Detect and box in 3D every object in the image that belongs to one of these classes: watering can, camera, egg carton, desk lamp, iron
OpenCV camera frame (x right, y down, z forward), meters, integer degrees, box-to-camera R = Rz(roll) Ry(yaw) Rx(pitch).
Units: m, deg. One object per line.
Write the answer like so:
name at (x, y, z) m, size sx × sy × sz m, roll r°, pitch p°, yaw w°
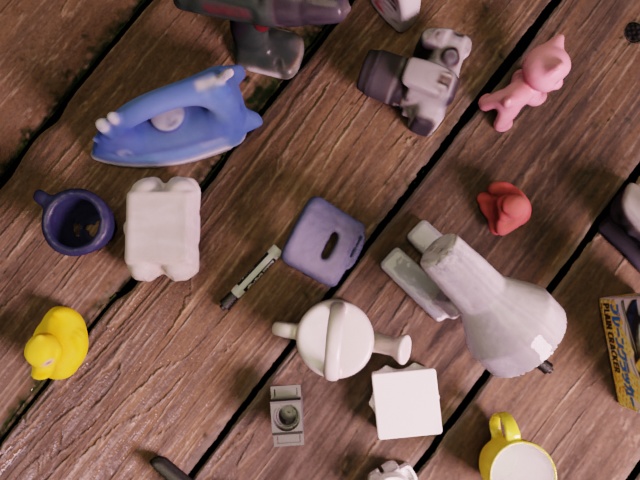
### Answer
watering can at (0.027, 0.126, 0.740) m, size 0.173 × 0.194 × 0.101 m, roll -13°, pitch 85°, yaw -1°
camera at (0.131, -0.242, 0.820) m, size 0.137 × 0.101 × 0.143 m, roll 20°, pitch 85°, yaw 2°
egg carton at (-0.222, -0.016, 0.815) m, size 0.107 × 0.069 × 0.150 m, roll -1°, pitch 85°, yaw 0°
desk lamp at (0.186, 0.066, 0.735) m, size 0.203 × 0.213 × 0.118 m, roll 43°, pitch 86°, yaw 4°
iron at (-0.218, -0.172, 0.794) m, size 0.258 × 0.141 × 0.119 m, roll -20°, pitch 85°, yaw -2°

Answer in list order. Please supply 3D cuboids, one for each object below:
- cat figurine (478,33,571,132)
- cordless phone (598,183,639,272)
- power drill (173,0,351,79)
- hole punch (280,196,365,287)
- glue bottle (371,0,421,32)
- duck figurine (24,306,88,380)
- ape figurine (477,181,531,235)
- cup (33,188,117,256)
cat figurine at (0.298, -0.225, 0.810) m, size 0.128 × 0.118 × 0.067 m, roll -40°, pitch 86°, yaw -3°
cordless phone at (0.473, -0.017, 0.757) m, size 0.147 × 0.185 × 0.094 m, roll 42°, pitch 86°, yaw 4°
power drill at (-0.073, -0.295, 0.771) m, size 0.229 × 0.208 × 0.076 m, roll 13°, pitch 85°, yaw 2°
hole punch at (0.007, 0.003, 0.803) m, size 0.101 × 0.091 × 0.109 m, roll 27°, pitch 85°, yaw 3°
glue bottle at (0.110, -0.358, 0.795) m, size 0.078 × 0.173 × 0.037 m, roll 45°, pitch 87°, yaw 4°
duck figurine at (-0.372, 0.145, 0.793) m, size 0.077 × 0.086 × 0.105 m, roll 7°, pitch 85°, yaw 1°
ape figurine at (0.265, -0.045, 0.806) m, size 0.076 × 0.092 × 0.078 m, roll 16°, pitch 85°, yaw 2°
cup at (-0.337, -0.027, 0.804) m, size 0.117 × 0.095 × 0.092 m, roll 34°, pitch 86°, yaw 3°
